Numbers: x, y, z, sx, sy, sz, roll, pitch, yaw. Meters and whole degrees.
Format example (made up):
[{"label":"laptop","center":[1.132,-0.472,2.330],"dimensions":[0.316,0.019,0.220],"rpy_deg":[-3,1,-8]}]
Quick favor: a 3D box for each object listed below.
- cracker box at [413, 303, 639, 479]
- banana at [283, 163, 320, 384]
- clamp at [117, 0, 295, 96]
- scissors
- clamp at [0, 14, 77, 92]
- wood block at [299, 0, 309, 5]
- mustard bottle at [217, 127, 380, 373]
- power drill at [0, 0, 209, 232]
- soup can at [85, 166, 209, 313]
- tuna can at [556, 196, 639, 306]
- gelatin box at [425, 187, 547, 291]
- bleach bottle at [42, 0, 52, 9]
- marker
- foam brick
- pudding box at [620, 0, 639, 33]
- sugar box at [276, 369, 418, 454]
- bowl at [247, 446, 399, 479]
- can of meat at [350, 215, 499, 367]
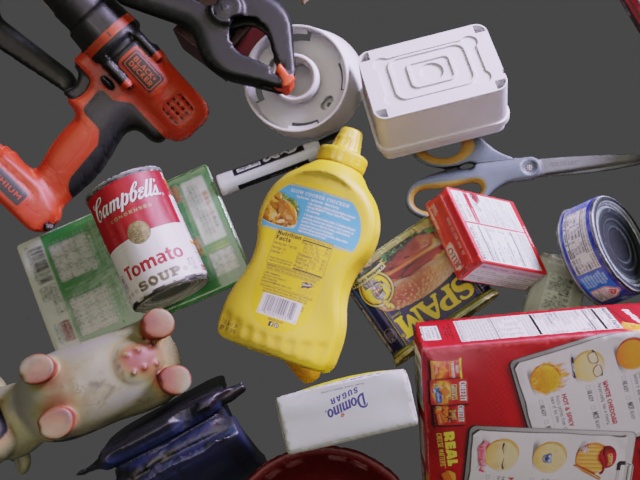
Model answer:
[{"label":"cracker box","center":[0.182,0.137,0.814],"dimensions":[0.213,0.072,0.164],"rpy_deg":[-5,106,0]},{"label":"banana","center":[-0.019,0.017,0.889],"dimensions":[0.069,0.037,0.198],"rpy_deg":[9,81,6]},{"label":"clamp","center":[-0.073,-0.195,0.874],"dimensions":[0.171,0.039,0.120],"rpy_deg":[41,89,3]},{"label":"scissors","center":[0.163,-0.076,0.905],"dimensions":[0.201,0.016,0.096],"rpy_deg":[-20,80,-1]},{"label":"clamp","center":[-0.327,-0.187,0.939],"dimensions":[0.164,0.036,0.210],"rpy_deg":[-26,84,-2]},{"label":"wood block","center":[0.033,-0.313,0.915],"dimensions":[0.206,0.090,0.091],"rpy_deg":[-41,81,-4]},{"label":"mustard bottle","center":[-0.005,0.001,0.842],"dimensions":[0.096,0.058,0.191],"rpy_deg":[17,81,17]},{"label":"power drill","center":[-0.215,-0.114,0.892],"dimensions":[0.187,0.057,0.184],"rpy_deg":[-43,99,-1]},{"label":"soup can","center":[-0.140,0.000,0.868],"dimensions":[0.068,0.068,0.102],"rpy_deg":[-25,79,-1]},{"label":"tuna can","center":[0.228,0.008,0.852],"dimensions":[0.034,0.085,0.086],"rpy_deg":[-29,77,38]},{"label":"gelatin box","center":[0.132,0.000,0.852],"dimensions":[0.030,0.089,0.073],"rpy_deg":[-43,54,34]},{"label":"bleach bottle","center":[-0.153,-0.305,0.938],"dimensions":[0.250,0.068,0.102],"rpy_deg":[-30,81,-4]},{"label":"marker","center":[-0.029,-0.067,0.912],"dimensions":[0.121,0.020,0.020],"rpy_deg":[-20,80,0]},{"label":"foam brick","center":[-0.079,-0.186,0.919],"dimensions":[0.053,0.051,0.078],"rpy_deg":[38,84,8]},{"label":"pudding box","center":[0.323,-0.205,0.907],"dimensions":[0.113,0.039,0.090],"rpy_deg":[-27,81,0]},{"label":"sugar box","center":[0.022,0.124,0.798],"dimensions":[0.093,0.176,0.048],"rpy_deg":[-13,80,1]},{"label":"bowl","center":[0.004,0.243,0.841],"dimensions":[0.162,0.055,0.162],"rpy_deg":[-1,81,3]},{"label":"can of meat","center":[0.080,0.040,0.871],"dimensions":[0.102,0.057,0.084],"rpy_deg":[-34,78,-3]}]
